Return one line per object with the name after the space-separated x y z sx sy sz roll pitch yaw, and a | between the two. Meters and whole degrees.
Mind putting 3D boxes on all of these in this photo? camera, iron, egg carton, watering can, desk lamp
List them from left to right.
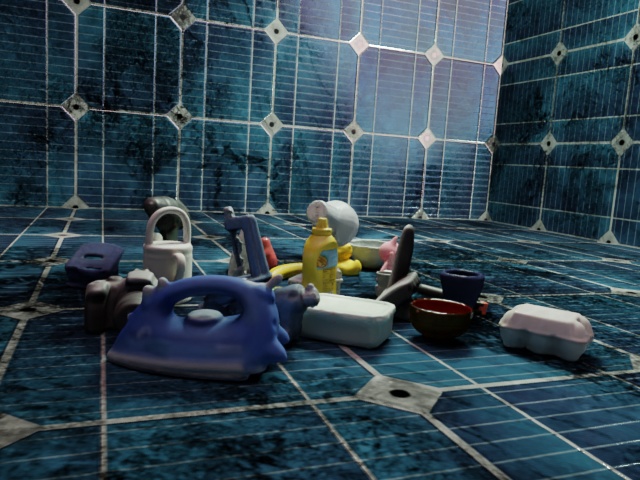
-0.316 0.106 0.941 0.143 0.101 0.136 2 8 -13 | camera
-0.318 0.027 1.180 0.172 0.194 0.101 9 9 32 | watering can
-0.171 0.112 0.813 0.258 0.141 0.118 3 8 -2 | iron
0.013 0.005 1.433 0.117 0.213 0.204 6 8 20 | desk lamp
0.396 0.160 1.005 0.149 0.069 0.107 9 9 32 | egg carton

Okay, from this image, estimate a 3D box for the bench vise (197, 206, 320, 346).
-0.101 0.057 0.959 0.207 0.220 0.121 4 8 -1 | bench vise

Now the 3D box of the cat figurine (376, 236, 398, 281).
0.191 0.049 1.553 0.067 0.118 0.128 5 8 6 | cat figurine

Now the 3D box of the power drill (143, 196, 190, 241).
-0.350 0.001 1.304 0.075 0.208 0.229 4 8 1 | power drill

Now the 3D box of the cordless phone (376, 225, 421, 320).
0.160 0.063 1.178 0.094 0.185 0.148 5 8 13 | cordless phone

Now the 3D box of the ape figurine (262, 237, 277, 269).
-0.154 0.038 1.569 0.076 0.092 0.078 7 8 25 | ape figurine

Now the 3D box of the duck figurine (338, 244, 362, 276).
0.071 0.051 1.604 0.104 0.086 0.078 11 10 42 | duck figurine

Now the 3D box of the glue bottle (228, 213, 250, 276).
-0.176 0.023 1.361 0.078 0.173 0.037 6 8 15 | glue bottle

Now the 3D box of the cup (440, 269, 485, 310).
0.297 0.112 1.215 0.091 0.095 0.118 5 8 11 | cup

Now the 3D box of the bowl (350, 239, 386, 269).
0.161 0.046 1.730 0.167 0.075 0.167 4 8 0 | bowl

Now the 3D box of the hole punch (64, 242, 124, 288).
-0.495 0.056 1.264 0.108 0.091 0.101 4 8 2 | hole punch
